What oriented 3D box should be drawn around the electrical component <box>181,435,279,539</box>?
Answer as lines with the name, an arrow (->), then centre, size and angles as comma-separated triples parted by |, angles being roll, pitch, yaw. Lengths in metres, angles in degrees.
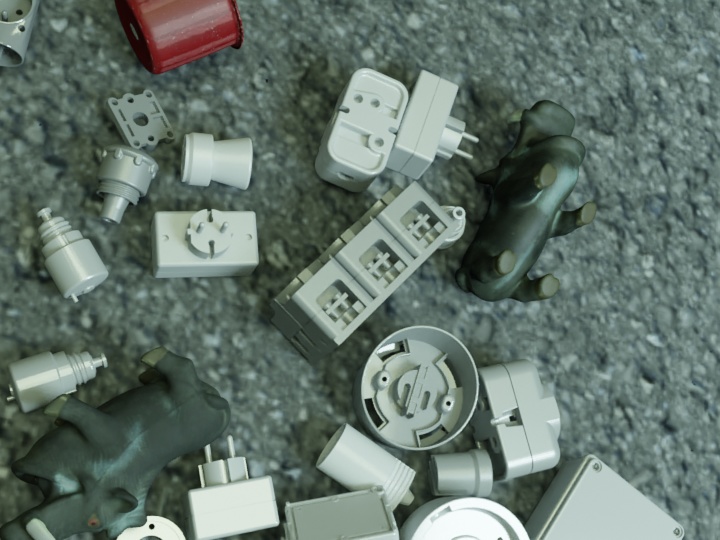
electrical component -> -0.105, 0.169, 0.842 | 0.066, 0.047, 0.076 | -7, 77, -18

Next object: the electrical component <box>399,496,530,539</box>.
electrical component -> 0.078, 0.234, 0.868 | 0.108, 0.060, 0.108 | 1, 85, -15

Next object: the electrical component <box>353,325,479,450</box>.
electrical component -> 0.044, 0.101, 0.897 | 0.099, 0.064, 0.099 | 4, 73, -15

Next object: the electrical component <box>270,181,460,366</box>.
electrical component -> 0.000, 0.000, 0.899 | 0.061, 0.089, 0.150 | 46, 68, 0

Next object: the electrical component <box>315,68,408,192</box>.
electrical component -> 0.000, -0.121, 0.950 | 0.054, 0.059, 0.095 | 22, 70, -10

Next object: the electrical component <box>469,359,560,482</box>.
electrical component -> 0.132, 0.127, 0.921 | 0.059, 0.054, 0.095 | -10, 78, -19

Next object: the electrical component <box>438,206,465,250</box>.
electrical component -> 0.077, -0.041, 0.949 | 0.035, 0.061, 0.035 | 4, 73, -15

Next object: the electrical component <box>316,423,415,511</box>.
electrical component -> 0.009, 0.166, 0.879 | 0.081, 0.043, 0.043 | 36, 68, -5

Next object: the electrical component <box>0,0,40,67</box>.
electrical component -> -0.311, -0.218, 0.893 | 0.079, 0.044, 0.077 | 13, 71, -13

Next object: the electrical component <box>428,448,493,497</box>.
electrical component -> 0.084, 0.171, 0.903 | 0.046, 0.040, 0.040 | -1, 75, -11

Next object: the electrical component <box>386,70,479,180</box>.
electrical component -> 0.071, -0.124, 0.978 | 0.076, 0.047, 0.083 | 23, 69, -8

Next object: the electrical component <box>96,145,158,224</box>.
electrical component -> -0.197, -0.069, 0.886 | 0.048, 0.048, 0.062 | 19, 77, -11

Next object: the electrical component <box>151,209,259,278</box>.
electrical component -> -0.124, -0.026, 0.877 | 0.083, 0.076, 0.047 | -1, 75, -17

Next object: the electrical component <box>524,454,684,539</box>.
electrical component -> 0.200, 0.232, 0.910 | 0.109, 0.056, 0.108 | 39, 68, -3

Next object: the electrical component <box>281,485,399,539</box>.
electrical component -> -0.019, 0.216, 0.834 | 0.096, 0.061, 0.061 | -9, 114, -6

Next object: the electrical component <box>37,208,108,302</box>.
electrical component -> -0.234, -0.014, 0.860 | 0.040, 0.040, 0.078 | -29, 84, -22

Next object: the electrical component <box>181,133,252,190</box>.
electrical component -> -0.122, -0.093, 0.914 | 0.055, 0.045, 0.045 | 4, 74, -15

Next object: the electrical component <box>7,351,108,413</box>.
electrical component -> -0.235, 0.082, 0.832 | 0.078, 0.040, 0.040 | -18, 80, -21
